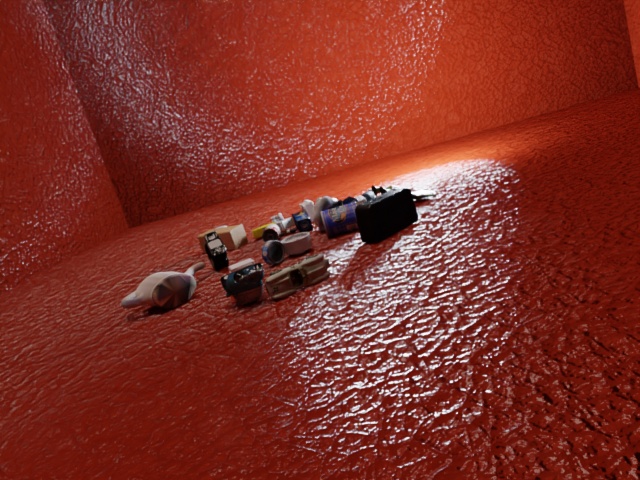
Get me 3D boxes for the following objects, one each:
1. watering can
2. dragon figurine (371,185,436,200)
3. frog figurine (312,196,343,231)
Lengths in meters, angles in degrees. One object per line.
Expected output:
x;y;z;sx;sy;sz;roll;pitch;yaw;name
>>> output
-0.496;0.147;1.748;0.224;0.103;0.352;-2;20;47;watering can
0.348;-0.178;2.055;0.244;0.121;0.412;-12;12;-16;dragon figurine
0.006;-0.105;2.093;0.123;0.137;0.159;-9;3;-41;frog figurine
